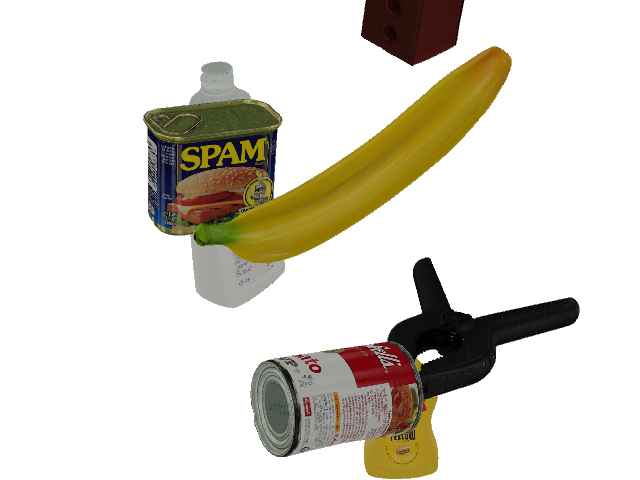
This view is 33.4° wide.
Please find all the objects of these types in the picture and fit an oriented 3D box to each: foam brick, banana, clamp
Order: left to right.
[{"bbox_3d":[0.024,-0.038,0.602,0.198,0.037,0.069,-33,-12,-1],"label":"banana"},{"bbox_3d":[0.067,-0.173,0.751,0.053,0.078,0.051,36,50,28],"label":"foam brick"},{"bbox_3d":[0.113,0.078,0.949,0.165,0.036,0.209,19,33,33],"label":"clamp"}]

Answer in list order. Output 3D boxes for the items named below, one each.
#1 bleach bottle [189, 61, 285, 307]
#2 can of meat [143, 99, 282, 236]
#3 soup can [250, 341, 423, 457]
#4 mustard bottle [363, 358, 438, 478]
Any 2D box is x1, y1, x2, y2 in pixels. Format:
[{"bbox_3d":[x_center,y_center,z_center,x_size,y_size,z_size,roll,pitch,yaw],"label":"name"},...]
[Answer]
[{"bbox_3d":[-0.089,-0.060,1.064,0.068,0.251,0.102,20,39,29],"label":"bleach bottle"},{"bbox_3d":[-0.083,-0.056,0.821,0.101,0.084,0.057,-10,32,-25],"label":"can of meat"},{"bbox_3d":[0.010,0.110,0.743,0.102,0.068,0.069,-5,2,-30],"label":"soup can"},{"bbox_3d":[0.103,0.210,1.377,0.096,0.192,0.058,-2,14,-1],"label":"mustard bottle"}]
